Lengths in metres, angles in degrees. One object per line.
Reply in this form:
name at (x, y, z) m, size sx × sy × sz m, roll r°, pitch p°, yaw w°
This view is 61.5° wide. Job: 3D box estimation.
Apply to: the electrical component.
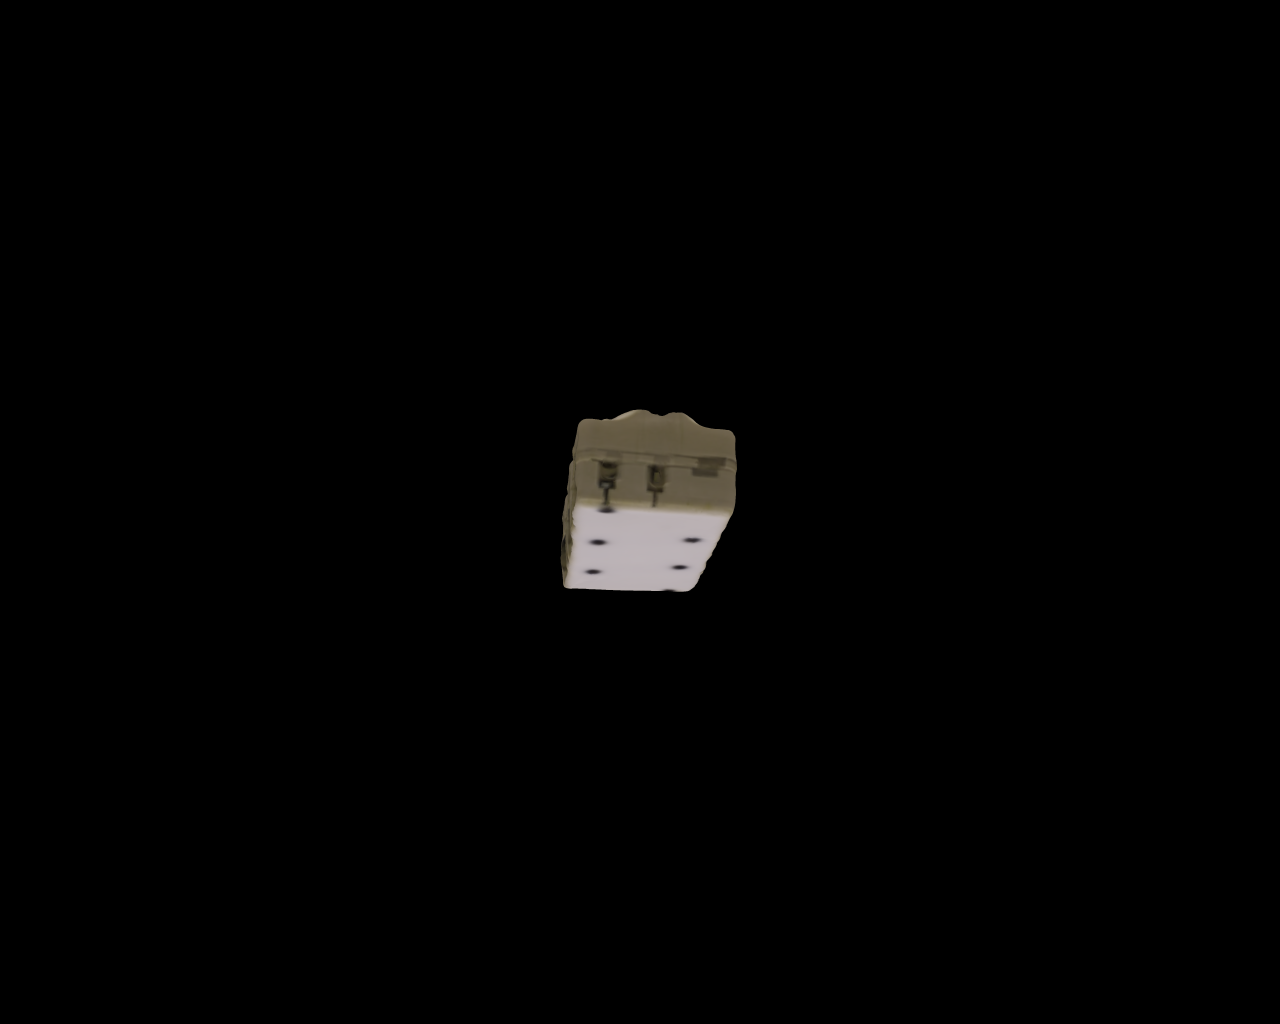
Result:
electrical component at (0.001, -0.003, 0.650) m, size 0.089 × 0.062 × 0.150 m, roll 3°, pitch -22°, yaw -7°
